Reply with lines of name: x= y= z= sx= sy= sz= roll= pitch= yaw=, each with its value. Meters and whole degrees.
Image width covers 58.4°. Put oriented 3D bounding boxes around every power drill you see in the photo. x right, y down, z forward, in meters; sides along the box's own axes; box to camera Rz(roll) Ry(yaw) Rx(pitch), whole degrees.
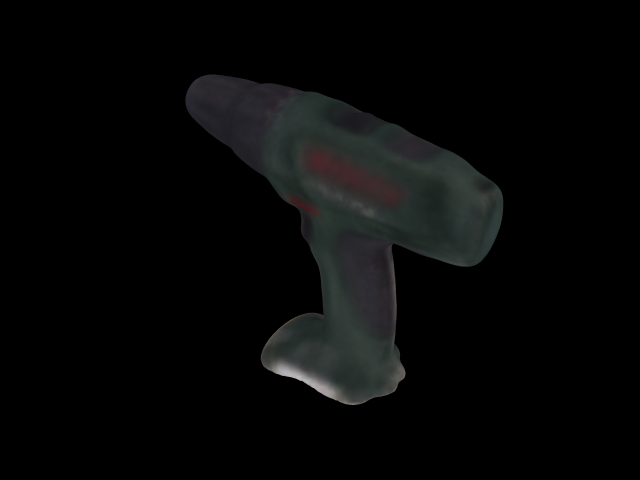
power drill: x=0.004 y=0.001 z=0.400 sx=0.228 sy=0.208 sz=0.076 roll=15 pitch=32 yaw=27
